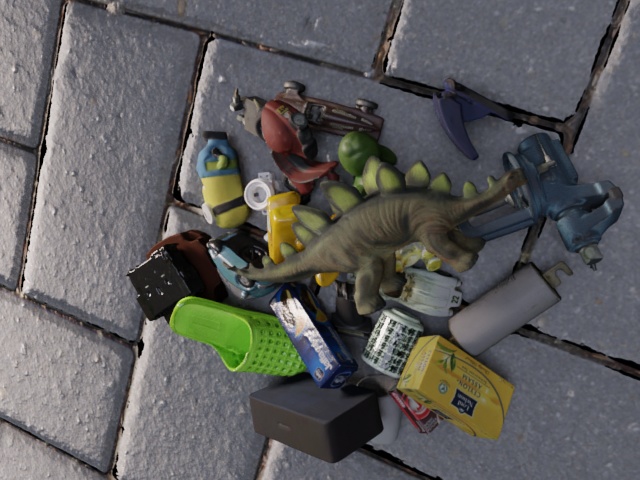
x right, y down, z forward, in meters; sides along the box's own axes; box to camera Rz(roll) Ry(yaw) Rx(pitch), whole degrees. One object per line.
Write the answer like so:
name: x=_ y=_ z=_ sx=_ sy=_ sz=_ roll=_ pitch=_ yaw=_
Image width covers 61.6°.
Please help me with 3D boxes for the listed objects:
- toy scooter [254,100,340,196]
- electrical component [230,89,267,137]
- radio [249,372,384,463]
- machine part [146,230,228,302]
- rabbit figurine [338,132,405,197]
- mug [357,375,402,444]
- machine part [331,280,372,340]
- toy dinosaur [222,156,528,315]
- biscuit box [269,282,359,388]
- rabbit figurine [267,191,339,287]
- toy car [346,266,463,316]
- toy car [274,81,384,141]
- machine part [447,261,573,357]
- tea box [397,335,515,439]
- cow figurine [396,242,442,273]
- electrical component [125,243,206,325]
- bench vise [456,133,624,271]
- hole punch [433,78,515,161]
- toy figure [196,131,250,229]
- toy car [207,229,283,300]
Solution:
toy scooter: x=-0.030 y=-0.146 z=0.897 sx=0.135 sy=0.075 sz=0.183 roll=21 pitch=143 yaw=45
electrical component: x=-0.119 y=-0.224 z=0.955 sx=0.102 sy=0.045 sz=0.078 roll=39 pitch=133 yaw=30
radio: x=-0.010 y=0.297 z=0.929 sx=0.230 sy=0.131 sz=0.073 roll=-2 pitch=100 yaw=50
machine part: x=-0.265 y=0.069 z=1.062 sx=0.180 sy=0.056 sz=0.179 roll=2 pitch=97 yaw=17
rabbit figurine: x=0.093 y=-0.104 z=0.869 sx=0.121 sy=0.159 sz=0.170 roll=-22 pitch=109 yaw=18
mug: x=0.099 y=0.309 z=0.964 sx=0.110 sy=0.081 sz=0.107 roll=-6 pitch=102 yaw=11
machine part: x=0.053 y=0.128 z=0.948 sx=0.084 sy=0.039 sz=0.138 roll=11 pitch=138 yaw=21
toy dinosaur: x=0.063 y=-0.003 z=0.778 sx=0.471 sy=0.105 sz=0.198 roll=-27 pitch=94 yaw=22
biscuit box: x=-0.014 y=0.163 z=0.943 sx=0.063 sy=0.059 sz=0.203 roll=-50 pitch=52 yaw=17
rabbit figurine: x=-0.002 y=-0.003 z=0.929 sx=0.173 sy=0.122 sz=0.162 roll=-8 pitch=104 yaw=-14
toy car: x=0.144 y=0.075 z=0.928 sx=0.202 sy=0.056 sz=0.073 roll=15 pitch=102 yaw=16
toy car: x=0.009 y=-0.215 z=0.934 sx=0.202 sy=0.053 sz=0.089 roll=19 pitch=100 yaw=16
machine part: x=0.296 y=0.114 z=0.873 sx=0.243 sy=0.079 sz=0.079 roll=-41 pitch=84 yaw=20
tea box: x=0.221 y=0.238 z=0.870 sx=0.169 sy=0.068 sz=0.098 roll=33 pitch=66 yaw=-15
cow figurine: x=0.160 y=0.004 z=0.889 sx=0.167 sy=0.068 sz=0.098 roll=-23 pitch=49 yaw=-6
electrical component: x=-0.287 y=0.089 z=1.012 sx=0.115 sy=0.058 sz=0.134 roll=-35 pitch=84 yaw=19
bench vise: x=0.307 y=-0.042 z=0.807 sx=0.241 sy=0.128 sz=0.223 roll=-20 pitch=74 yaw=11
hole punch: x=0.220 y=-0.188 z=0.831 sx=0.116 sy=0.142 sz=0.092 roll=32 pitch=111 yaw=-1
toy figure: x=-0.180 y=-0.110 z=0.996 sx=0.089 sy=0.082 sz=0.180 roll=-2 pitch=95 yaw=21
toy car: x=-0.138 y=0.057 z=0.997 sx=0.162 sy=0.109 sz=0.102 roll=31 pitch=125 yaw=22
